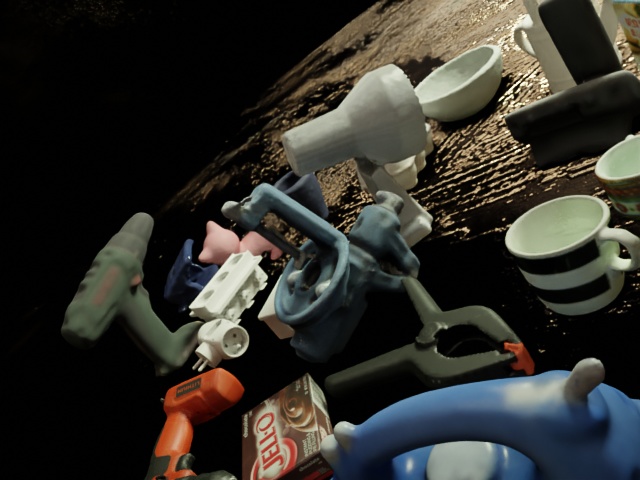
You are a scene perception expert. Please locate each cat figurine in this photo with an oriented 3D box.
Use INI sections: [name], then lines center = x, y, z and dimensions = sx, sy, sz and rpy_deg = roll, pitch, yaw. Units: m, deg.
[cat figurine]
center = -0.144, 0.007, 0.988
dimensions = 0.128, 0.118, 0.067
rpy_deg = -39, 23, -4

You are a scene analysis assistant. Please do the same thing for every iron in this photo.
[iron]
center = 0.085, 0.146, 0.365
dimensions = 0.257, 0.142, 0.119
rpy_deg = -23, 27, 32

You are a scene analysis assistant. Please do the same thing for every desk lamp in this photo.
[desk lamp]
center = 0.062, -0.089, 0.747
dimensions = 0.203, 0.214, 0.117
rpy_deg = -39, 23, -2

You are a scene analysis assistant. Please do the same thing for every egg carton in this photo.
[egg carton]
center = 0.123, -0.135, 0.932
dimensions = 0.107, 0.069, 0.150
rpy_deg = -18, 30, 39

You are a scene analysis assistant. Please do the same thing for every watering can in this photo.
[watering can]
center = 0.338, -0.309, 0.787
dimensions = 0.172, 0.194, 0.101
rpy_deg = -15, 32, 42

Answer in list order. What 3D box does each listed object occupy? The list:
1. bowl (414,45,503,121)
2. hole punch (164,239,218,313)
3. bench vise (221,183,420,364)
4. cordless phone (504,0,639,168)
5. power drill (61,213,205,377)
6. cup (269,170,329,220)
[bowl]
center = 0.242, -0.253, 0.976
dimensions = 0.167, 0.075, 0.167
rpy_deg = -31, 24, 16
[hole punch]
center = -0.253, 0.066, 1.071
dimensions = 0.101, 0.091, 0.108
rpy_deg = -36, 23, 4
[bench vise]
center = -0.002, 0.003, 0.658
dimensions = 0.121, 0.220, 0.208
rpy_deg = -8, 36, 49
[cordless phone]
center = 0.275, -0.190, 0.666
dimensions = 0.147, 0.185, 0.094
rpy_deg = -19, 29, 37
[power drill]
center = -0.277, 0.099, 0.892
dimensions = 0.075, 0.209, 0.230
rpy_deg = -16, 31, 40
[cup]
center = -0.040, -0.060, 0.993
dimensions = 0.117, 0.095, 0.091
rpy_deg = -29, 24, 19
